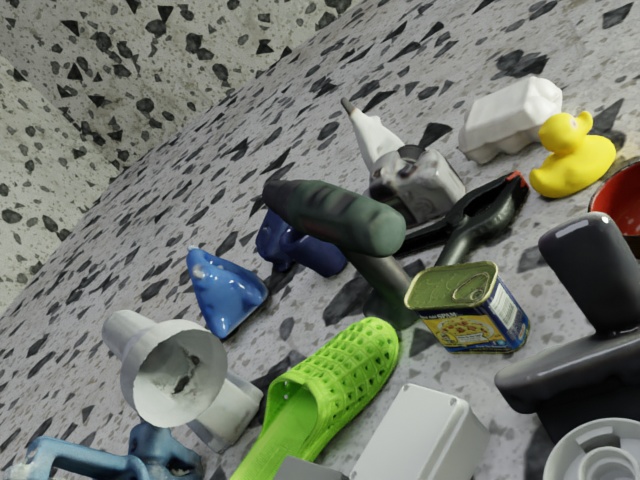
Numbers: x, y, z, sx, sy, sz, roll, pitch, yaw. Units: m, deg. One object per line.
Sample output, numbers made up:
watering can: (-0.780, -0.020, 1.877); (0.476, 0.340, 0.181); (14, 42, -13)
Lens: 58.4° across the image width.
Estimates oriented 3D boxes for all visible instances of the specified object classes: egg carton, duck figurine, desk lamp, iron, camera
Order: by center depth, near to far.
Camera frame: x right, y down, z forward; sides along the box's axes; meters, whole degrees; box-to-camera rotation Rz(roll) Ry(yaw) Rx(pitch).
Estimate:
duck figurine: (0.292, -0.109, 0.689); (0.104, 0.086, 0.077); (-37, 25, 7)
desk lamp: (-0.177, 0.176, 0.730); (0.118, 0.214, 0.202); (-51, 27, -20)
egg carton: (0.276, -0.174, 0.836); (0.150, 0.069, 0.107); (-18, 33, 39)
camera: (0.138, -0.099, 0.870); (0.142, 0.101, 0.137); (-21, 32, 36)
iron: (-0.189, 0.065, 1.012); (0.119, 0.142, 0.257); (-43, 25, -4)

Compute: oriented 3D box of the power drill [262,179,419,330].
power drill: (0.039, 0.011, 0.702); (0.076, 0.209, 0.228); (-49, 27, -17)

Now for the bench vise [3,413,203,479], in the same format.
bench vise: (-0.249, 0.276, 0.661); (0.121, 0.220, 0.207); (-38, 25, 6)

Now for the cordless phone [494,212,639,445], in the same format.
cordless phone: (0.188, 0.063, 0.438); (0.147, 0.185, 0.094); (-30, 27, 22)

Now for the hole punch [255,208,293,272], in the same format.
hole punch: (-0.075, -0.010, 1.035); (0.101, 0.091, 0.108); (-43, 25, -5)

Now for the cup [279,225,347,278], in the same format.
cup: (0.008, 0.003, 0.892); (0.118, 0.095, 0.091); (-38, 25, 5)

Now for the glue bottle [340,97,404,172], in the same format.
glue bottle: (0.089, -0.174, 0.974); (0.078, 0.173, 0.037); (-49, 27, -17)
